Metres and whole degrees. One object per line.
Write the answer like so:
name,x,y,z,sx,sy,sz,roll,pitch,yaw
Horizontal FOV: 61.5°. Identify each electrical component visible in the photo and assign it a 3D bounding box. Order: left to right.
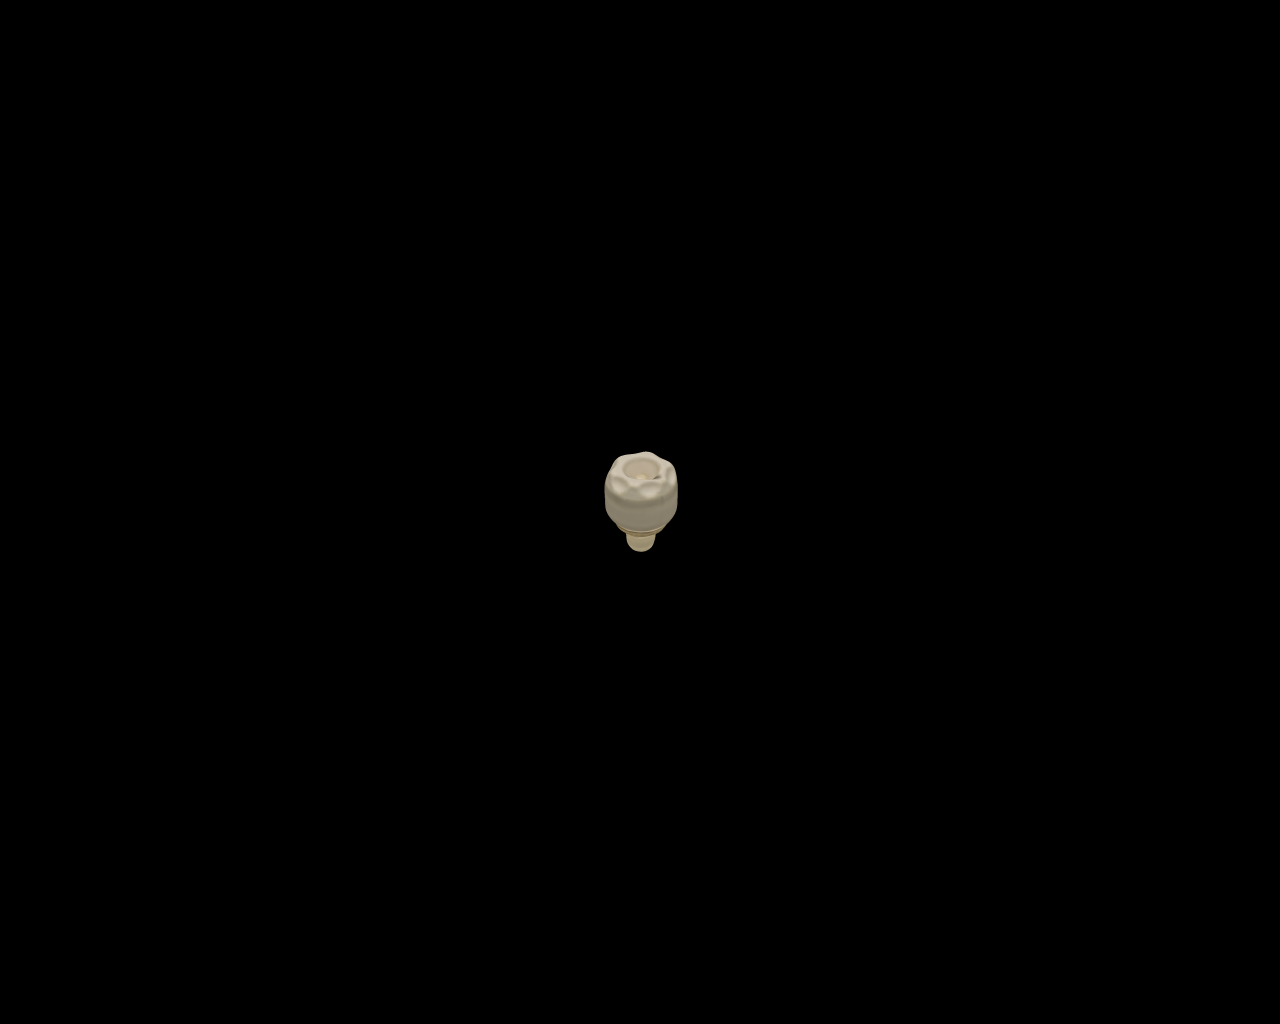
electrical component,0.001,-0.003,0.650,0.043,0.062,0.043,0,37,0
